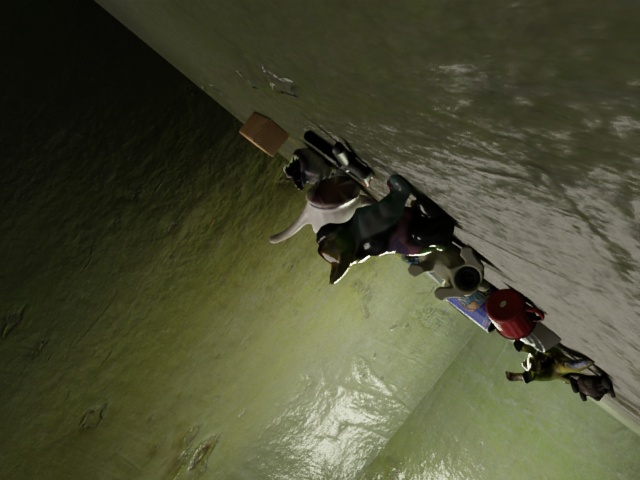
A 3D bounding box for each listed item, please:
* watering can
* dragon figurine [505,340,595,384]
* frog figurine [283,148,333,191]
[{"bbox_3d":[0.005,-0.076,1.509,0.219,0.348,0.106,78,180,-55],"label":"watering can"},{"bbox_3d":[0.683,0.360,1.434,0.242,0.123,0.407,15,167,-14],"label":"dragon figurine"},{"bbox_3d":[-0.013,-0.214,1.533,0.160,0.121,0.139,-11,-153,-38],"label":"frog figurine"}]
